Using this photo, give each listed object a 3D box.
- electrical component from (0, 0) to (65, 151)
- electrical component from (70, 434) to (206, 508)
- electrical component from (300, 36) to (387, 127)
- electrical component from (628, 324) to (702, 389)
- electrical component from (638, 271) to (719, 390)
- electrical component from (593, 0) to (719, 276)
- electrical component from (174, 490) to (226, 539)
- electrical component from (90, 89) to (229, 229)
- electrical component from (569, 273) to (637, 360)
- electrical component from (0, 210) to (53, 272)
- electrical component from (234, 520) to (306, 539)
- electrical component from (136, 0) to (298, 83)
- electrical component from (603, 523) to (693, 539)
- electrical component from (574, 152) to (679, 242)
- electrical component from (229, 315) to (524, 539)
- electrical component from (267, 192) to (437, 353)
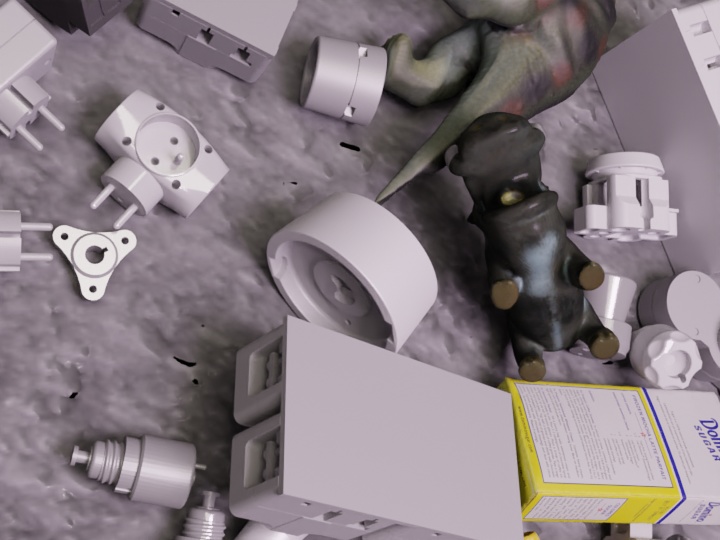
[{"bbox_3d":[-0.217,-0.107,0.660,0.076,0.047,0.083,44,68,-7],"label":"electrical component"},{"bbox_3d":[-0.135,0.119,0.650,0.078,0.040,0.040,14,75,-17],"label":"electrical component"},{"bbox_3d":[-0.013,-0.131,0.739,0.047,0.055,0.055,11,75,-14],"label":"electrical component"},{"bbox_3d":[0.216,0.060,0.781,0.043,0.062,0.043,-3,102,-12],"label":"electrical component"},{"bbox_3d":[0.280,0.054,0.801,0.138,0.074,0.052,40,69,-9],"label":"electrical component"},{"bbox_3d":[0.259,-0.095,0.806,0.060,0.105,0.186,-20,87,-23],"label":"electrical component"},{"bbox_3d":[-0.098,0.174,0.652,0.040,0.040,0.078,13,75,-18],"label":"electrical component"},{"bbox_3d":[-0.137,-0.061,0.683,0.077,0.044,0.079,42,68,-8],"label":"electrical component"},{"bbox_3d":[0.176,0.034,0.781,0.045,0.045,0.055,15,75,-17],"label":"electrical component"},{"bbox_3d":[-0.222,-0.017,0.641,0.076,0.047,0.083,1,79,-21],"label":"electrical component"},{"bbox_3d":[-0.050,0.159,0.674,0.044,0.044,0.065,41,73,-8],"label":"electrical component"},{"bbox_3d":[-0.079,-0.215,0.726,0.089,0.062,0.150,25,72,-14],"label":"electrical component"},{"bbox_3d":[0.206,0.213,0.751,0.057,0.058,0.078,8,76,-16],"label":"electrical component"},{"bbox_3d":[0.198,-0.054,0.801,0.078,0.058,0.057,4,81,-20],"label":"electrical component"},{"bbox_3d":[0.011,0.111,0.661,0.186,0.060,0.105,22,53,-34],"label":"electrical component"},{"bbox_3d":[0.000,0.000,0.691,0.108,0.108,0.060,49,61,-6],"label":"electrical component"}]
